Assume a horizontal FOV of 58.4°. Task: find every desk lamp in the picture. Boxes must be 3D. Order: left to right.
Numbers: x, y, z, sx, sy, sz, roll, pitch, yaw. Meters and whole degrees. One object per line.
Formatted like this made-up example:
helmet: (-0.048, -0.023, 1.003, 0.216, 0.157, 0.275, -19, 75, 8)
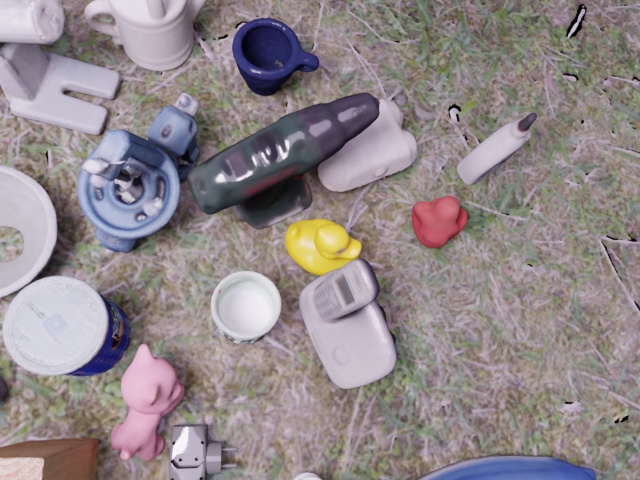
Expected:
desk lamp: (-0.369, -0.239, 0.688, 0.203, 0.213, 0.118, 13, 74, -5)

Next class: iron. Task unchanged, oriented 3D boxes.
iron: (0.231, 0.324, 0.678, 0.258, 0.141, 0.119, 4, 75, -8)

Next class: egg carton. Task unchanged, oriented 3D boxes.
egg carton: (0.058, -0.131, 0.802, 0.150, 0.069, 0.107, -24, 81, -14)

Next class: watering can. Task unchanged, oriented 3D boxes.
watering can: (-0.215, -0.317, 0.742, 0.173, 0.194, 0.101, -42, 85, -16)

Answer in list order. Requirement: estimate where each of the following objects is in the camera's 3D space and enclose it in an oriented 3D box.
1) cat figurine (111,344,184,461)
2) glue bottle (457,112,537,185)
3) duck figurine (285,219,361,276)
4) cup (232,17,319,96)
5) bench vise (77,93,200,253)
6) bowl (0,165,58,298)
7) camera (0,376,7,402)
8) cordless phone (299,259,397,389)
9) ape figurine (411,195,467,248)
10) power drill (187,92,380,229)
cat figurine: (-0.200, 0.189, 0.657, 0.067, 0.117, 0.128, 18, 74, -4)
glue bottle: (0.249, -0.130, 0.778, 0.078, 0.173, 0.037, -31, 82, -14)
duck figurine: (0.007, 0.003, 0.752, 0.104, 0.086, 0.077, 20, 74, -3)
cup: (-0.063, -0.242, 0.798, 0.118, 0.095, 0.092, 10, 75, -6)
bench vise: (-0.219, -0.101, 0.674, 0.121, 0.219, 0.207, 11, 75, -5)
bowl: (-0.398, -0.002, 0.697, 0.167, 0.074, 0.167, 2, 76, -8)
camera: (-0.456, 0.163, 0.633, 0.143, 0.100, 0.137, -34, 83, -15)
cordless phone: (0.043, 0.099, 0.682, 0.094, 0.185, 0.147, -25, 81, -13)
ape figurine: (0.166, -0.032, 0.783, 0.078, 0.092, 0.076, 29, 74, 0)
power drill: (-0.047, -0.088, 0.703, 0.230, 0.208, 0.075, -27, 81, -14)
